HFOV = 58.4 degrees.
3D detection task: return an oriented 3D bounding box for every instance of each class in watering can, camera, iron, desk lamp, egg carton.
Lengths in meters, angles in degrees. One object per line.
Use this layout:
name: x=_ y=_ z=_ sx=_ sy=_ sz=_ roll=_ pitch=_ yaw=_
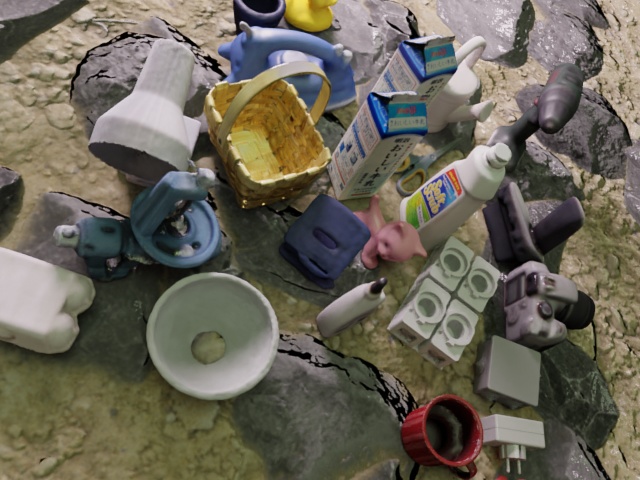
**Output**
watering can: x=0.238 y=-0.283 z=1.026 sx=0.173 sy=0.194 sz=0.101 roll=34 pitch=58 yaw=-3
camera: x=0.387 y=0.115 z=0.946 sx=0.137 sy=0.100 sz=0.143 roll=17 pitch=61 yaw=-12
iron: x=-0.034 y=-0.295 z=0.959 sx=0.259 sy=0.141 sz=0.118 roll=1 pitch=65 yaw=-21
desk lamp: x=-0.224 y=-0.151 z=0.774 sx=0.118 sy=0.213 sz=0.203 roll=17 pitch=61 yaw=-13
egg carton: x=-0.360 y=0.074 z=0.698 sx=0.150 sy=0.069 sz=0.107 roll=20 pitch=60 yaw=-11

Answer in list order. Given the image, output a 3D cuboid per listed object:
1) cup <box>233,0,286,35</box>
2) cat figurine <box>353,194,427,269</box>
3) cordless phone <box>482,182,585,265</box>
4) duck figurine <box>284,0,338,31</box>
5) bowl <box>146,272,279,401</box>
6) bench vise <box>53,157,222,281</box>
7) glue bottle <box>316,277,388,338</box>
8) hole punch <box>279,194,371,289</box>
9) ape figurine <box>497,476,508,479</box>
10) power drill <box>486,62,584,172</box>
cup: x=-0.106 y=-0.396 z=1.007 sx=0.091 sy=0.095 sz=0.118 roll=45 pitch=59 yaw=4
cat figurine: x=0.106 y=-0.012 z=0.890 sx=0.067 sy=0.117 sz=0.127 roll=-20 pitch=74 yaw=-28
cordless phone: x=0.370 y=-0.045 z=0.967 sx=0.094 sy=0.185 sz=0.147 roll=-5 pitch=67 yaw=-23
duck figurine: x=-0.015 y=-0.447 z=1.072 sx=0.105 sy=0.086 sz=0.077 roll=1 pitch=65 yaw=-20
bowl: x=-0.143 y=0.131 z=0.750 sx=0.168 sy=0.074 sz=0.167 roll=9 pitch=63 yaw=-17
bench vise: x=-0.209 y=-0.013 z=0.709 sx=0.208 sy=0.219 sz=0.121 roll=-25 pitch=76 yaw=-29
glue bottle: x=0.055 y=0.087 z=0.790 sx=0.078 sy=0.173 sz=0.037 roll=-18 pitch=73 yaw=-27
hole punch: x=0.008 y=0.003 z=0.860 sx=0.108 sy=0.091 sz=0.101 roll=39 pitch=58 yaw=1
ape figurine: x=0.268 y=0.361 z=0.787 sx=0.078 sy=0.092 sz=0.076 roll=11 pitch=62 yaw=-16
power drill: x=0.396 y=-0.218 z=1.047 sx=0.075 sy=0.208 sz=0.230 roll=36 pitch=58 yaw=-1
